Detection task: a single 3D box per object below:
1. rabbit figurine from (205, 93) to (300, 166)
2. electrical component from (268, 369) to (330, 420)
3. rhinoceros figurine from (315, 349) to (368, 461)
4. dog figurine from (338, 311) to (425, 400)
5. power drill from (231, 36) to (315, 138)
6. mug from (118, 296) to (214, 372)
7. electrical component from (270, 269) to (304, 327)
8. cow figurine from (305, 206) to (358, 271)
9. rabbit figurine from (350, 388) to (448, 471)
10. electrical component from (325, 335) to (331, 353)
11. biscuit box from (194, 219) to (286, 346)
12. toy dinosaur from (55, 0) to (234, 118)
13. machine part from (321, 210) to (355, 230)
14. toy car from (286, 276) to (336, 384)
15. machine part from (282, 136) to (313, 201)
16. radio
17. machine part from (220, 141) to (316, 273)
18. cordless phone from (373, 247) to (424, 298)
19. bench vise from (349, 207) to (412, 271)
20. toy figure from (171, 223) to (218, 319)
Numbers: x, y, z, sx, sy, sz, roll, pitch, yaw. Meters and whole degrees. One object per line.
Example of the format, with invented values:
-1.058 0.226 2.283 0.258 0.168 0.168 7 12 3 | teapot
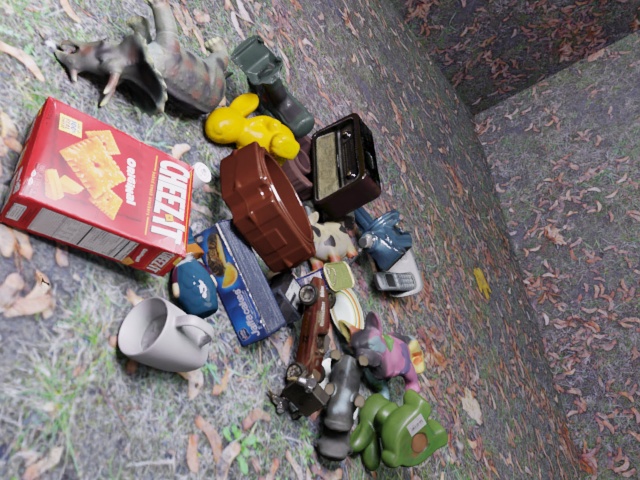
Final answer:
-0.140 -0.212 1.042 0.173 0.122 0.162 15 50 -31 | rabbit figurine
-0.033 0.250 0.867 0.078 0.102 0.045 53 33 -1 | electrical component
0.034 0.285 0.942 0.073 0.112 0.190 13 51 -2 | rhinoceros figurine
0.127 0.220 1.114 0.219 0.109 0.191 59 31 -24 | dog figurine
-0.111 -0.323 1.115 0.232 0.086 0.207 51 -6 21 | power drill
-0.187 0.128 0.705 0.107 0.110 0.081 49 25 -48 | mug
-0.065 0.115 0.966 0.074 0.048 0.119 52 31 -21 | electrical component
-0.002 -0.003 1.127 0.195 0.085 0.127 -9 75 -63 | cow figurine
0.130 0.358 1.015 0.159 0.170 0.121 -45 111 -16 | rabbit figurine
-0.004 0.189 1.036 0.063 0.021 0.094 53 30 -20 | electrical component
-0.131 0.068 0.882 0.063 0.059 0.202 -22 86 -62 | biscuit box
-0.239 -0.282 0.934 0.404 0.131 0.192 4 77 -63 | toy dinosaur
0.038 -0.108 1.281 0.079 0.079 0.243 34 40 -43 | machine part
-0.009 0.166 0.949 0.089 0.053 0.202 27 70 -57 | toy car
-0.050 -0.173 1.212 0.179 0.056 0.179 41 36 -38 | machine part
0.055 -0.167 1.186 0.073 0.131 0.230 40 35 -42 | radio
-0.089 -0.059 0.954 0.200 0.087 0.202 55 10 -36 | machine part
0.175 0.074 1.366 0.184 0.089 0.146 9 60 -52 | cordless phone
0.123 -0.034 1.319 0.223 0.128 0.241 -13 58 -46 | bench vise
-0.198 0.041 0.798 0.064 0.058 0.154 9 55 -63 | toy figure
